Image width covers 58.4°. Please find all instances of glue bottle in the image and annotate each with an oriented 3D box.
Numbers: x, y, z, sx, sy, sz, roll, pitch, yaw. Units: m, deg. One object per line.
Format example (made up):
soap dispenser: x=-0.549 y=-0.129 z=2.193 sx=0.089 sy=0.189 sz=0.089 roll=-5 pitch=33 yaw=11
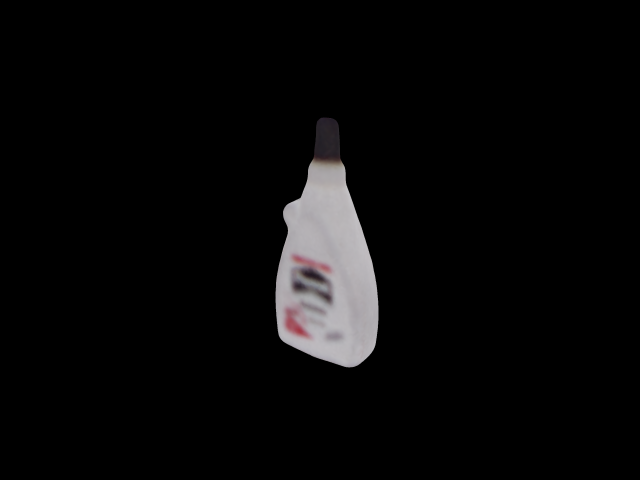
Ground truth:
glue bottle: x=0.004 y=0.001 z=0.400 sx=0.077 sy=0.173 sz=0.037 roll=13 pitch=26 yaw=29
